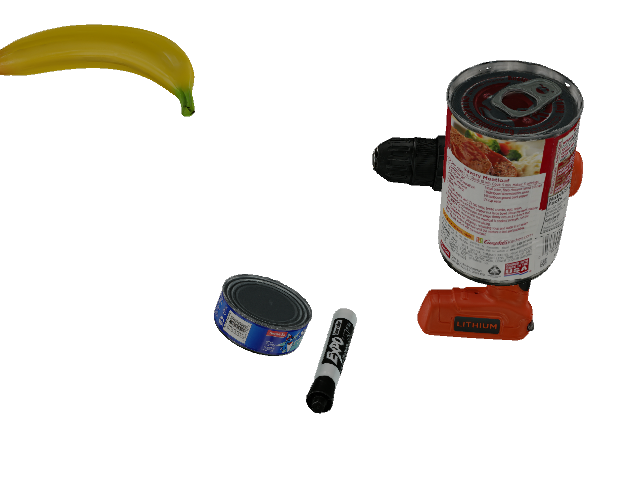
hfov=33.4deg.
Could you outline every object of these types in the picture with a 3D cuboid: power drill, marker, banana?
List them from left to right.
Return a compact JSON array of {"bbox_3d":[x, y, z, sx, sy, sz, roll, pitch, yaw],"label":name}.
[{"bbox_3d":[-0.185,-0.155,0.904,0.198,0.069,0.037,13,-40,18],"label":"banana"},{"bbox_3d":[0.009,0.087,0.780,0.020,0.020,0.121,0,26,11],"label":"marker"},{"bbox_3d":[0.133,-0.004,0.966,0.184,0.188,0.057,5,26,3],"label":"power drill"}]

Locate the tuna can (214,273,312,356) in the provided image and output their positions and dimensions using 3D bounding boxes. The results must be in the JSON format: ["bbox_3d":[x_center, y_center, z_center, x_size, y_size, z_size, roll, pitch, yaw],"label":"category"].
[{"bbox_3d":[-0.053,0.068,0.974,0.086,0.034,0.086,18,25,-9],"label":"tuna can"}]

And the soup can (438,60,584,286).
[{"bbox_3d":[0.098,-0.034,0.566,0.068,0.102,0.068,-1,42,1],"label":"soup can"}]
